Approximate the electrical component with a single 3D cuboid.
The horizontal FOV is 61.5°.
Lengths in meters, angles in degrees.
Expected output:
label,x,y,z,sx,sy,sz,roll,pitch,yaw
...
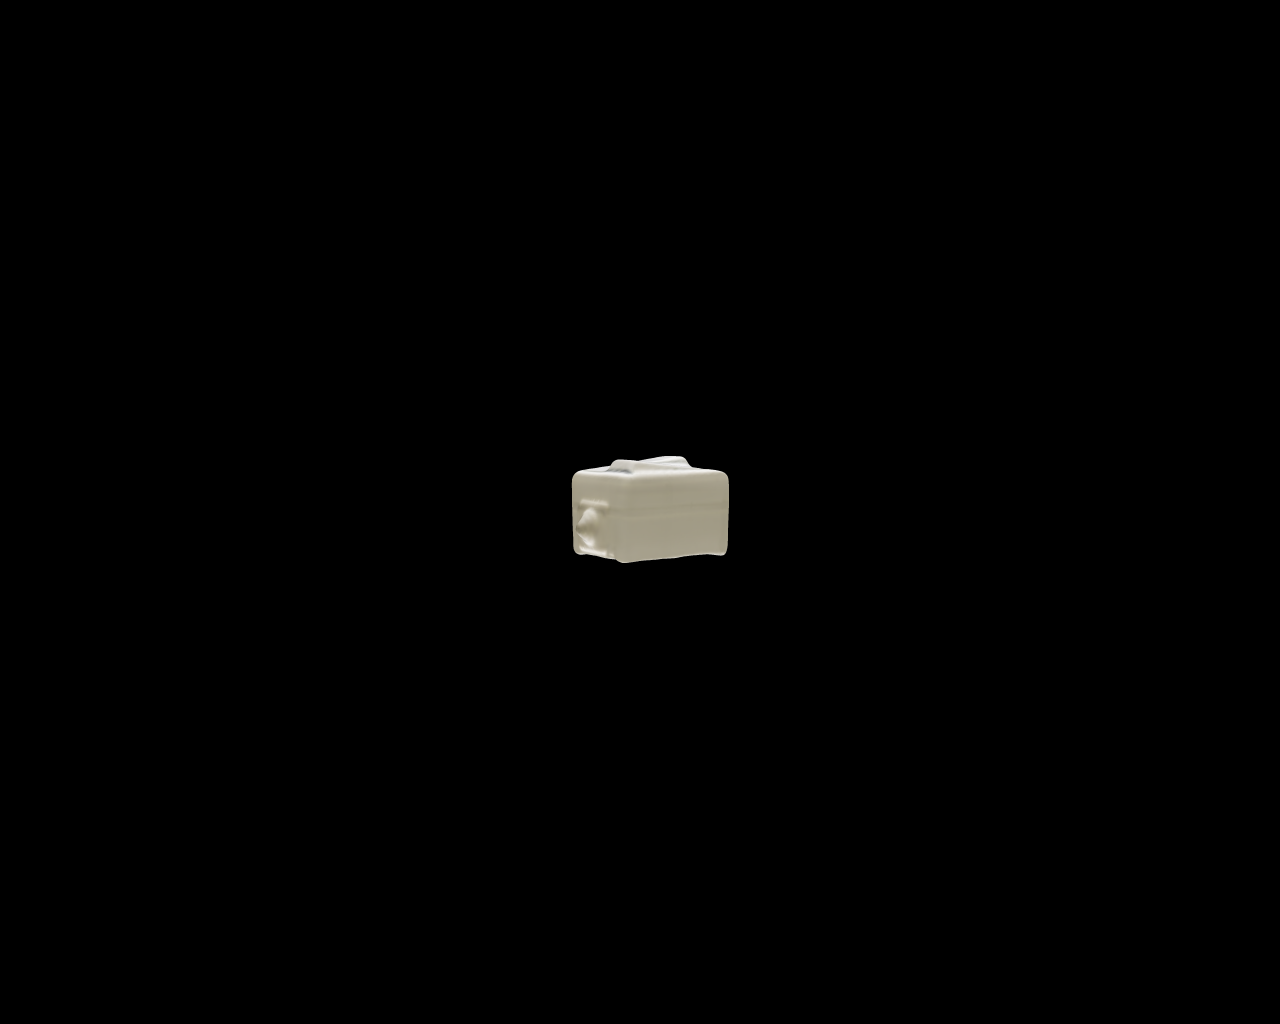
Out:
label,x,y,z,sx,sy,sz,roll,pitch,yaw
electrical component,0.001,-0.003,0.650,0.096,0.061,0.062,-4,6,-33
